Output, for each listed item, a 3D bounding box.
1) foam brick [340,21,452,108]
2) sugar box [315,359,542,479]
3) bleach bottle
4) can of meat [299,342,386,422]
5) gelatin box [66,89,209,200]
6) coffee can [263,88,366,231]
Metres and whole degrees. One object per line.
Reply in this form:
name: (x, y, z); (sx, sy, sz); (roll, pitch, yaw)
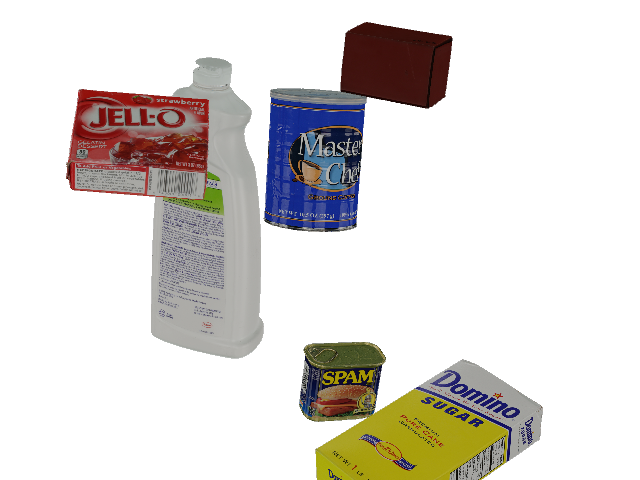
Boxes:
foam brick: (0.061, -0.143, 0.870); (0.078, 0.051, 0.052); (14, 24, 19)
sugar box: (0.092, 0.168, 0.884); (0.175, 0.048, 0.093); (-28, 41, -31)
bleach bottle: (-0.091, -0.028, 0.910); (0.103, 0.251, 0.068); (12, 25, 13)
can of meat: (0.026, 0.180, 1.357); (0.102, 0.084, 0.057); (0, 24, -18)
gelatin box: (-0.119, -0.065, 0.704); (0.089, 0.073, 0.030); (4, -44, -9)
coffee can: (-0.007, -0.088, 1.143); (0.103, 0.140, 0.103); (4, 12, -1)
